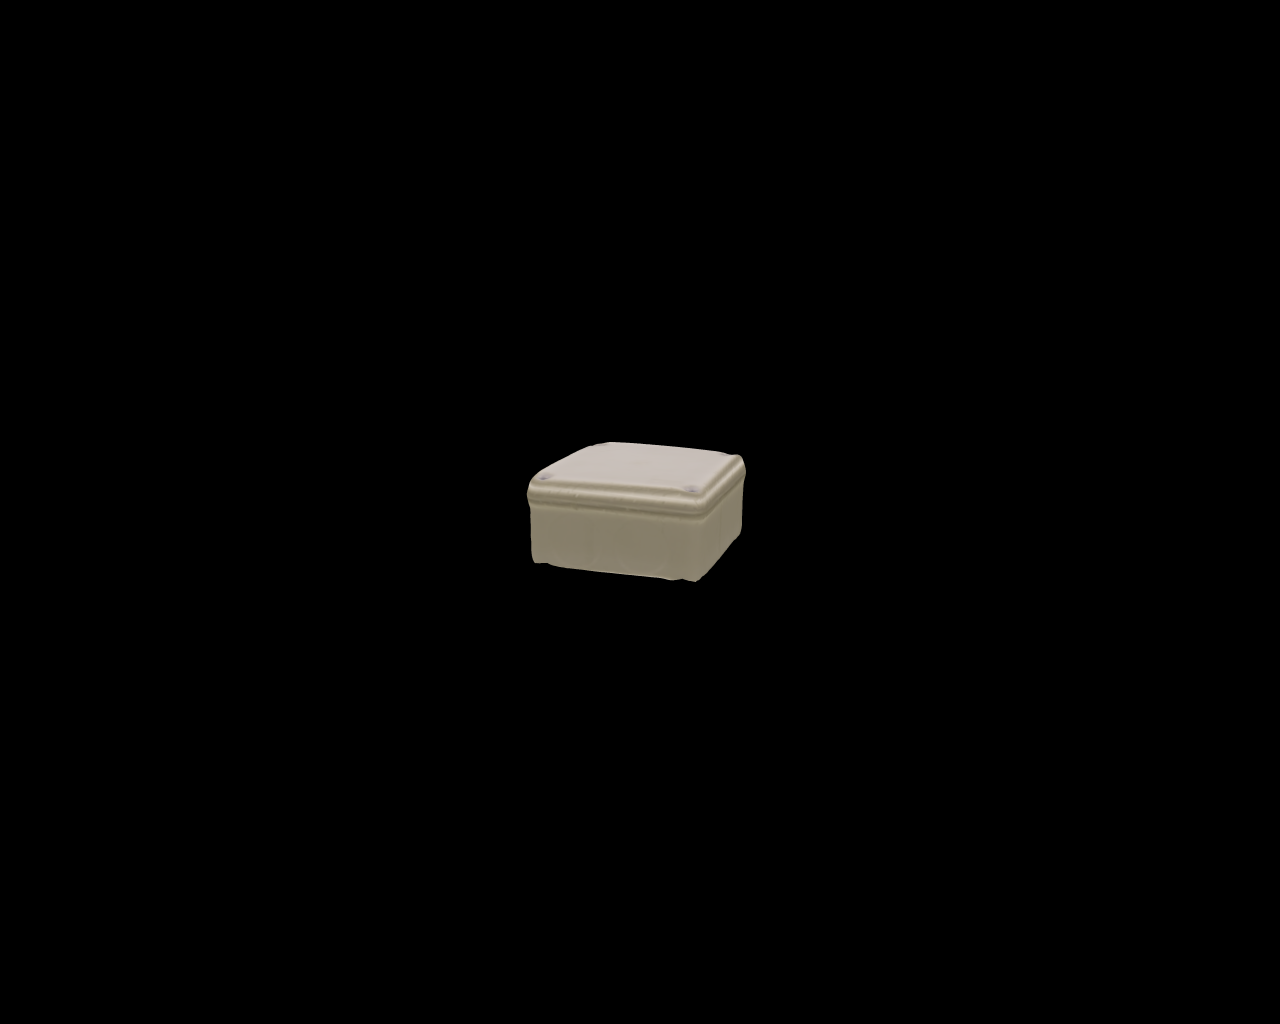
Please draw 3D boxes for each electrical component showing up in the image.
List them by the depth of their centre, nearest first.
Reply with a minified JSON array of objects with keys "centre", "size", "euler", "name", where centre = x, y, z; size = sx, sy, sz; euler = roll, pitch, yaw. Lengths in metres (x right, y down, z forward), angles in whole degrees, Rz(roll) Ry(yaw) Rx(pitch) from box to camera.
[{"centre":[0.001,-0.003,0.650],"size":[0.109,0.056,0.109],"euler":[6,17,19],"name":"electrical component"}]
